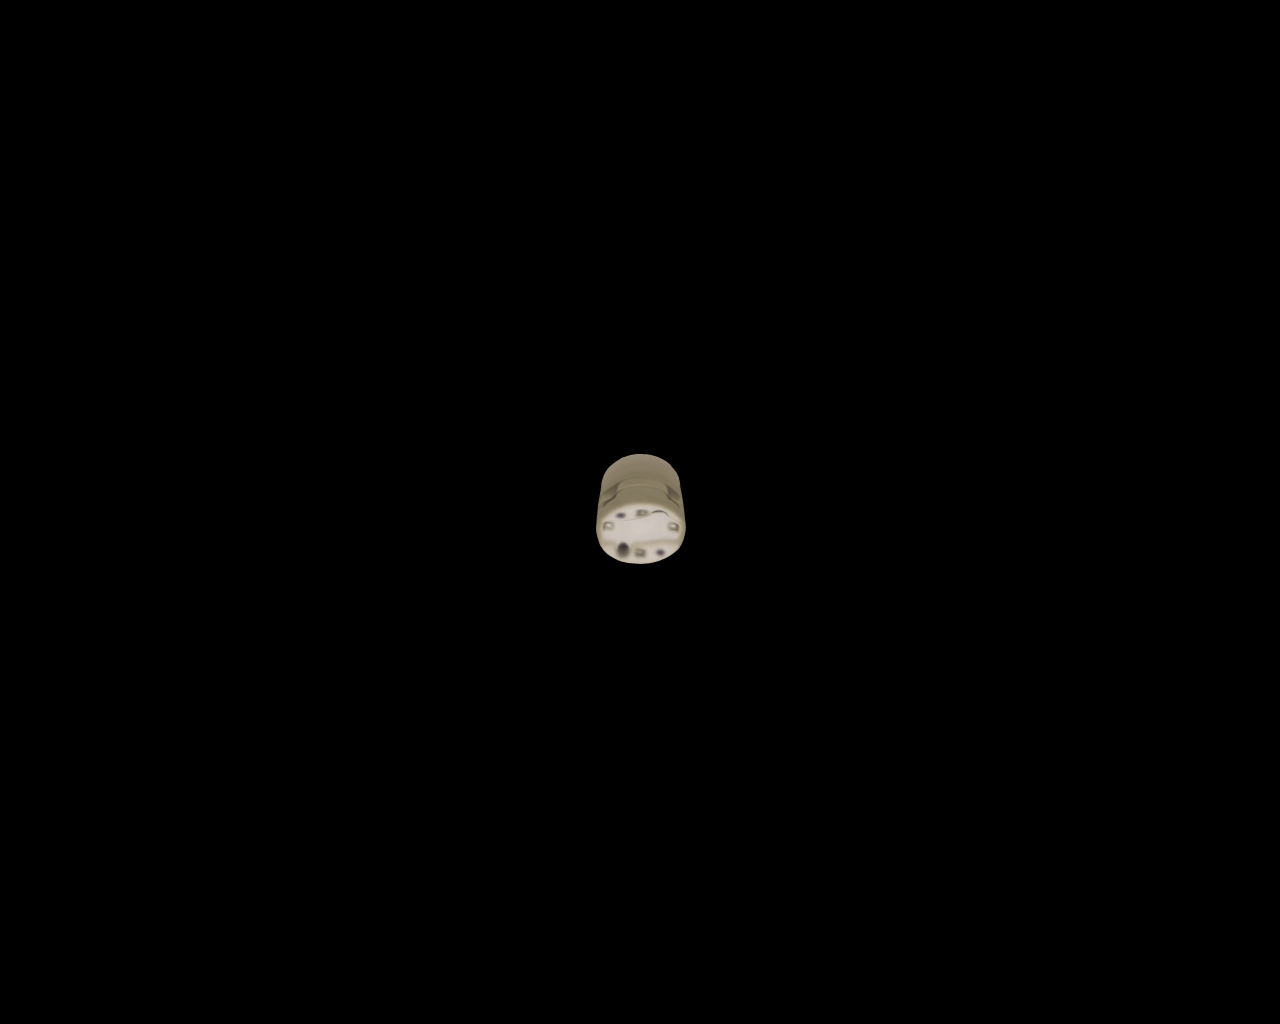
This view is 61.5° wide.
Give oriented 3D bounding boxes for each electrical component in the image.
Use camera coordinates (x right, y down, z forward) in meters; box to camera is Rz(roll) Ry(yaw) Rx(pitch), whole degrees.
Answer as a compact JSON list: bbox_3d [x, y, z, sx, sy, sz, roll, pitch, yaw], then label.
[{"bbox_3d":[0.001,-0.003,0.650,0.055,0.055,0.047,0,44,0],"label":"electrical component"}]
